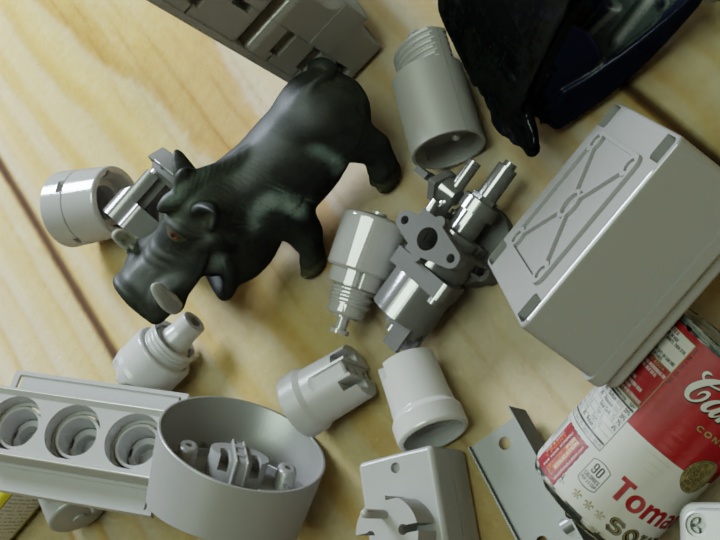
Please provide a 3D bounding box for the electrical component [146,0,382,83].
[{"bbox_3d":[-0.075,-0.182,0.637,0.060,0.186,0.105,-44,58,17],"label":"electrical component"}]

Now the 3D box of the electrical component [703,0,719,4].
[{"bbox_3d":[0.191,-0.185,0.509,0.060,0.108,0.108,-3,76,28],"label":"electrical component"}]

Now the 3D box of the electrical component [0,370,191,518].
[{"bbox_3d":[-0.170,0.112,0.678,0.121,0.063,0.078,6,61,15],"label":"electrical component"}]

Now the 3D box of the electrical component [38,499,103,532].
[{"bbox_3d":[-0.202,0.141,0.731,0.040,0.040,0.078,-45,57,17],"label":"electrical component"}]

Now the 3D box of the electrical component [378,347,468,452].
[{"bbox_3d":[0.033,0.071,0.590,0.040,0.040,0.046,-35,56,22],"label":"electrical component"}]

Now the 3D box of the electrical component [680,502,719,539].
[{"bbox_3d":[0.195,0.153,0.447,0.109,0.056,0.108,-7,74,33],"label":"electrical component"}]

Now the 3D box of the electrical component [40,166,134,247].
[{"bbox_3d":[-0.190,-0.046,0.763,0.047,0.055,0.055,-7,74,29],"label":"electrical component"}]

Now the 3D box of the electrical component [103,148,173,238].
[{"bbox_3d":[-0.130,-0.043,0.713,0.058,0.078,0.057,41,85,-7],"label":"electrical component"}]

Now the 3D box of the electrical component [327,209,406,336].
[{"bbox_3d":[0.000,0.000,0.629,0.040,0.040,0.078,18,88,36],"label":"electrical component"}]

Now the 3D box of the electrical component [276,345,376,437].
[{"bbox_3d":[-0.019,0.069,0.626,0.046,0.040,0.040,-32,62,17],"label":"electrical component"}]

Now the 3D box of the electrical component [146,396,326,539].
[{"bbox_3d":[-0.072,0.116,0.616,0.099,0.099,0.064,19,95,36],"label":"electrical component"}]

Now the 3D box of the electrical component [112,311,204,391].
[{"bbox_3d":[-0.128,0.053,0.701,0.062,0.043,0.043,-44,58,16],"label":"electrical component"}]

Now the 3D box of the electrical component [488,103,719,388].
[{"bbox_3d":[0.120,-0.015,0.509,0.108,0.056,0.108,-52,12,12],"label":"electrical component"}]

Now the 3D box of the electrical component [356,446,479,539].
[{"bbox_3d":[0.023,0.136,0.556,0.047,0.076,0.083,-20,68,29],"label":"electrical component"}]

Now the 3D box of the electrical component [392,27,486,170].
[{"bbox_3d":[0.042,-0.104,0.626,0.043,0.043,0.081,-25,65,27],"label":"electrical component"}]
